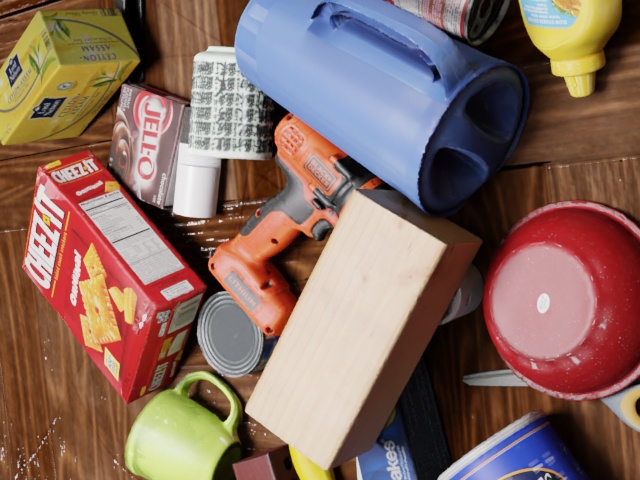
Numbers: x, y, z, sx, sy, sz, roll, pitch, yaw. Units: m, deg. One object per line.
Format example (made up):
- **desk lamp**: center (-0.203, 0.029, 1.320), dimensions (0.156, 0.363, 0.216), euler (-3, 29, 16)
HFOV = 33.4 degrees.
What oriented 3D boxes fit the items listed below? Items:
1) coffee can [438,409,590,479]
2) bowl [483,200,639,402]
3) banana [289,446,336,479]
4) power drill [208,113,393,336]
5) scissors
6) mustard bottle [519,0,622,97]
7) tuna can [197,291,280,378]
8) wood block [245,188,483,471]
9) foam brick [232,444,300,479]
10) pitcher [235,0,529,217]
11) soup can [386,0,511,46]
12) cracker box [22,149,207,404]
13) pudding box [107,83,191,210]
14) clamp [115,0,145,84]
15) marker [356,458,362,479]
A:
- **coffee can**: center (0.175, 0.220, 0.844), dimensions (0.103, 0.102, 0.140), euler (-46, 69, 31)
- **bowl**: center (0.185, 0.048, 0.834), dimensions (0.162, 0.055, 0.162), euler (-2, 88, 40)
- **banana**: center (0.001, 0.163, 1.012), dimensions (0.070, 0.037, 0.198), euler (-1, 96, 20)
- **power drill**: center (-0.006, 0.001, 0.984), dimensions (0.184, 0.057, 0.188), euler (48, 119, 17)
- **scissors**: center (0.213, 0.127, 0.860), dimensions (0.202, 0.016, 0.096), euler (-26, 79, 36)
- **mustard bottle**: center (0.183, -0.200, 0.798), dimensions (0.096, 0.058, 0.191), euler (28, 136, 61)
- **tuna can**: center (-0.080, 0.092, 1.062), dimensions (0.086, 0.033, 0.086), euler (5, 98, 36)
- **wood block**: center (0.034, 0.070, 0.864), dimensions (0.090, 0.090, 0.206), euler (32, 106, 23)
- **foam brick**: center (-0.041, 0.243, 1.039), dimensions (0.051, 0.052, 0.078), euler (-23, 82, 36)
- **pitcher**: center (0.041, -0.138, 0.884), dimensions (0.243, 0.144, 0.149), euler (35, 118, 32)
- **soup can**: center (0.098, -0.209, 0.872), dimensions (0.102, 0.068, 0.068), euler (31, 112, 27)
- **cracker box**: center (-0.223, 0.039, 1.115), dimensions (0.214, 0.071, 0.164), euler (47, 137, 22)
- **pudding box**: center (-0.173, -0.098, 1.107), dimensions (0.090, 0.039, 0.113), euler (22, 108, 33)
- **clamp**: center (-0.186, -0.288, 1.096), dimensions (0.165, 0.036, 0.210), euler (-31, 78, 38)
- **marker**: center (0.042, 0.193, 0.992), dimensions (0.020, 0.020, 0.121), euler (2, 96, 36)
